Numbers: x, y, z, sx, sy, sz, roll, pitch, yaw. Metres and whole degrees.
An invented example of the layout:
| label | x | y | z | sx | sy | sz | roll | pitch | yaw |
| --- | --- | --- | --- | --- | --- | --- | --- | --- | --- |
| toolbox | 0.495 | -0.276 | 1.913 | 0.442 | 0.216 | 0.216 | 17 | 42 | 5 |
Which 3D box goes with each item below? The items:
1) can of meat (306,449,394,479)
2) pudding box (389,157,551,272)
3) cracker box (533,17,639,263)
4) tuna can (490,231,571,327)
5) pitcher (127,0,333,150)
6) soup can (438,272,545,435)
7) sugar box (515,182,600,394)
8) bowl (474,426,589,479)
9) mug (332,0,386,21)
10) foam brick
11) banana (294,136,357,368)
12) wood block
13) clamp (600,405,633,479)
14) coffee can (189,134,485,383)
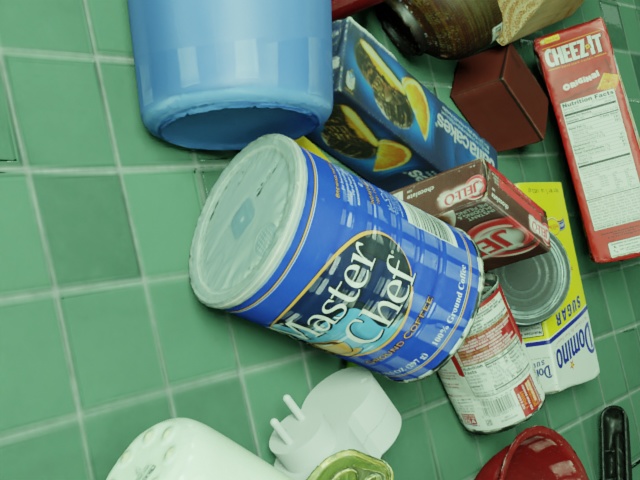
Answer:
| label | x | y | z | sx | sy | sz | roll | pitch | yaw |
| --- | --- | --- | --- | --- | --- | --- | --- | --- | --- |
| can of meat | 0.016 | 0.176 | 0.555 | 0.102 | 0.058 | 0.084 | -48 | 119 | -23 |
| pudding box | 0.091 | -0.007 | 0.747 | 0.089 | 0.114 | 0.039 | 33 | 50 | -42 |
| cracker box | 0.267 | -0.090 | 1.013 | 0.164 | 0.072 | 0.214 | -11 | 86 | -73 |
| tuna can | 0.155 | 0.027 | 0.848 | 0.086 | 0.034 | 0.086 | 2 | 83 | -14 |
| pitcher | -0.058 | -0.182 | 0.603 | 0.149 | 0.145 | 0.243 | 1 | 79 | -32 |
| soup can | 0.118 | 0.084 | 0.789 | 0.068 | 0.069 | 0.102 | -41 | 111 | -51 |
| sugar box | 0.190 | 0.040 | 0.918 | 0.093 | 0.048 | 0.176 | -6 | 81 | -53 |
| bowl | 0.150 | 0.222 | 0.792 | 0.161 | 0.055 | 0.162 | 22 | 61 | -47 |
| mug | 0.010 | -0.188 | 0.733 | 0.117 | 0.082 | 0.093 | 9 | 71 | -51 |
| foam brick | 0.158 | -0.123 | 0.929 | 0.078 | 0.051 | 0.053 | 48 | 42 | -32 |
| banana | 0.006 | -0.003 | 0.698 | 0.069 | 0.037 | 0.198 | -39 | 109 | -52 |
| wood block | 0.191 | -0.248 | 0.949 | 0.091 | 0.090 | 0.205 | 44 | 32 | 9 |
| clamp | 0.263 | 0.260 | 0.941 | 0.164 | 0.036 | 0.210 | -35 | 107 | -52 |
| coffee can | 0.010 | 0.014 | 0.619 | 0.140 | 0.103 | 0.103 | 25 | 57 | -31 |
